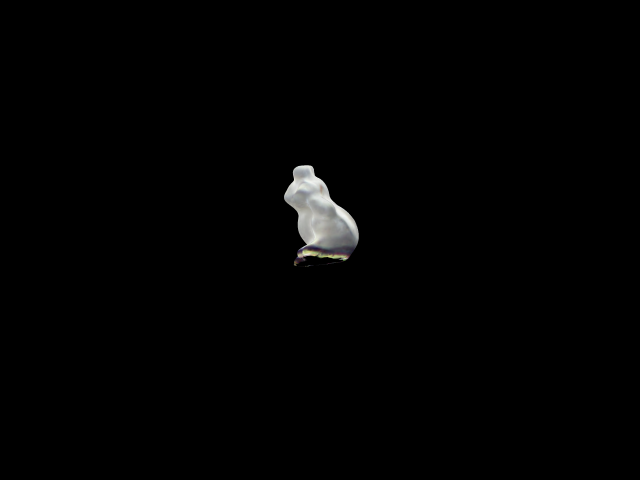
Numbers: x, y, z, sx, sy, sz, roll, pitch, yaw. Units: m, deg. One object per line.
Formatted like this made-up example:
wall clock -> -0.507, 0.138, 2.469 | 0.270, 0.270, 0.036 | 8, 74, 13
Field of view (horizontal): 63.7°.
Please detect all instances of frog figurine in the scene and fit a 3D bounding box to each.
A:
frog figurine -> 0.003, -0.043, 0.850 | 0.122, 0.161, 0.136 | -2, -14, 10
